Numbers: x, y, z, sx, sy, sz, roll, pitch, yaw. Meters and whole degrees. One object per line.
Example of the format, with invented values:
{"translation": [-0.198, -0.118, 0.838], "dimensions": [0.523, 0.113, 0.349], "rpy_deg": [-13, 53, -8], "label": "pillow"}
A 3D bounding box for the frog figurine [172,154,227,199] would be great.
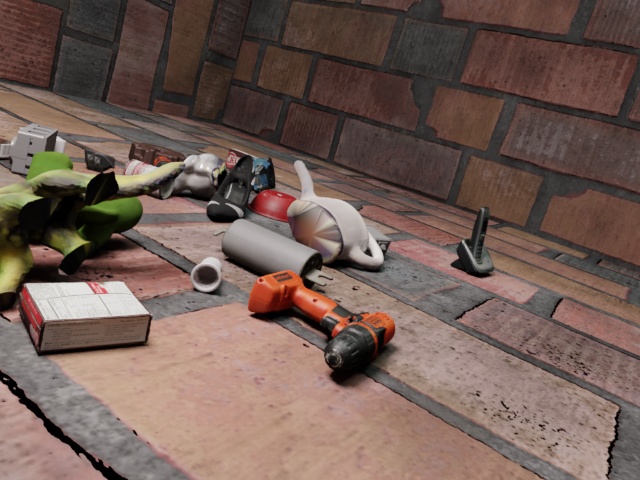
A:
{"translation": [-0.321, -0.161, 1.300], "dimensions": [0.159, 0.125, 0.135], "rpy_deg": [9, -22, 5], "label": "frog figurine"}

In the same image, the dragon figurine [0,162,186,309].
{"translation": [-0.384, -0.049, 0.644], "dimensions": [0.243, 0.120, 0.417], "rpy_deg": [17, 30, 18], "label": "dragon figurine"}

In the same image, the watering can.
{"translation": [0.004, -0.058, 1.159], "dimensions": [0.351, 0.102, 0.225], "rpy_deg": [48, 25, 19], "label": "watering can"}
